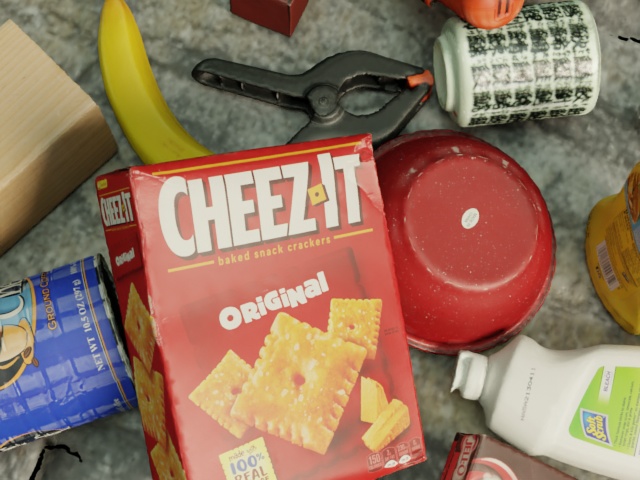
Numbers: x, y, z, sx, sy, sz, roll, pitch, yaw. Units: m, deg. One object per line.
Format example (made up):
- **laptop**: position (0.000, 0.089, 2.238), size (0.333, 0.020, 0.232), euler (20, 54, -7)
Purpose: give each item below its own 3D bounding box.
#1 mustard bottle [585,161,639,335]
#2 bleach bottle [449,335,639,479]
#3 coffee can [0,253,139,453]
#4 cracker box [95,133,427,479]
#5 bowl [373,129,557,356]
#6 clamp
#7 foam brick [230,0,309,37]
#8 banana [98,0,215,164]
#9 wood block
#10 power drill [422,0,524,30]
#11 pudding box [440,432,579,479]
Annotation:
- **mustard bottle**: position (0.220, -0.004, 0.662), size (0.058, 0.191, 0.096), euler (-12, 75, -4)
- **bleach bottle**: position (0.213, 0.108, 0.700), size (0.251, 0.068, 0.102), euler (14, 74, 5)
- **coffee can**: position (-0.191, 0.078, 0.679), size (0.140, 0.103, 0.103), euler (-18, 76, -6)
- **cracker box**: position (-0.031, 0.052, 0.647), size (0.163, 0.072, 0.214), euler (-11, 93, -29)
- **bowl**: position (0.094, -0.006, 0.718), size (0.162, 0.055, 0.162), euler (3, 76, -11)
- **clamp**: position (-0.007, -0.099, 0.765), size (0.171, 0.039, 0.120), euler (-23, 82, -10)
- **foam brick**: position (-0.029, -0.200, 0.785), size (0.051, 0.053, 0.078), euler (23, 74, 5)
- **banana**: position (-0.109, -0.088, 0.750), size (0.070, 0.037, 0.198), euler (-48, 65, 11)
- **wood block**: position (-0.246, -0.036, 0.716), size (0.091, 0.090, 0.206), euler (44, 79, 10)
- **power drill**: position (0.142, -0.221, 0.769), size (0.187, 0.057, 0.185), euler (-20, 42, -14)
- **pudding box**: position (0.123, 0.183, 0.670), size (0.113, 0.039, 0.090), euler (28, 75, -20)
